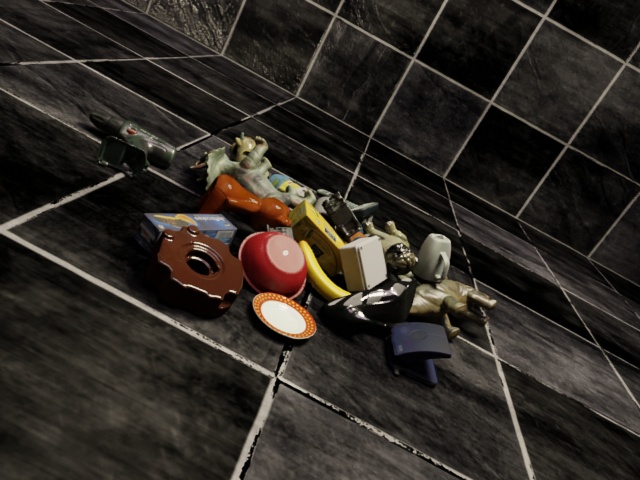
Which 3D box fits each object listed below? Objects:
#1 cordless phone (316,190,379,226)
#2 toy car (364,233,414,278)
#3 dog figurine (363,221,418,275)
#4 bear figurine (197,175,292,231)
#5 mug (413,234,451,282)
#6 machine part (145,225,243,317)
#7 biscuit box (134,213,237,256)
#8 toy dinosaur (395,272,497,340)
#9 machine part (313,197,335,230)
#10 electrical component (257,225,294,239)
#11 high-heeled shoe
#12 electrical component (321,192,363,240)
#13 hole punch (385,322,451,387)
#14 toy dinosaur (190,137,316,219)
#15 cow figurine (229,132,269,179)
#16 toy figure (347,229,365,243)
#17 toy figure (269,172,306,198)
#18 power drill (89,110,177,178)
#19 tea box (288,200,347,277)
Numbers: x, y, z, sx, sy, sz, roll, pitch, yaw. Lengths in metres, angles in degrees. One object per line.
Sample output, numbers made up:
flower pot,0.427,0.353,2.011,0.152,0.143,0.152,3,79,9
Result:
cordless phone,0.082,-0.111,1.701,0.184,0.088,0.146,31,21,15
toy car,0.204,0.042,1.543,0.073,0.056,0.202,-4,37,-45
dog figurine,0.204,0.039,1.378,0.172,0.121,0.191,-3,24,-33
bear figurine,-0.170,-0.064,1.233,0.195,0.132,0.120,30,20,-24
mug,0.285,0.045,1.326,0.081,0.107,0.110,7,19,-14
machine part,-0.217,0.052,0.948,0.179,0.056,0.179,29,31,-19
biscuit box,-0.262,-0.013,1.070,0.063,0.059,0.202,40,23,28
toy dinosaur,0.280,0.152,1.337,0.471,0.105,0.199,1,27,-42
machine part,0.010,-0.063,1.501,0.079,0.079,0.243,28,20,-4
electrical component,-0.092,0.004,1.212,0.119,0.075,0.048,5,66,-40
high-heeled shoe,0.112,0.129,1.160,0.145,0.086,0.249,12,23,26
electrical component,0.056,-0.060,1.371,0.115,0.058,0.134,58,3,1
hole punch,0.200,0.220,1.096,0.116,0.092,0.142,22,25,-7
toy dinosaur,-0.150,-0.109,1.345,0.405,0.192,0.131,45,-18,6
cow figurine,-0.204,-0.214,1.506,0.085,0.127,0.195,14,28,-42
toy figure,0.102,-0.005,1.518,0.064,0.057,0.155,15,29,-16
toy figure,-0.096,-0.129,1.517,0.180,0.089,0.082,29,38,26
power drill,-0.468,-0.229,1.290,0.232,0.086,0.207,26,14,-16
tea box,-0.003,-0.004,1.288,0.169,0.068,0.098,46,14,-24
